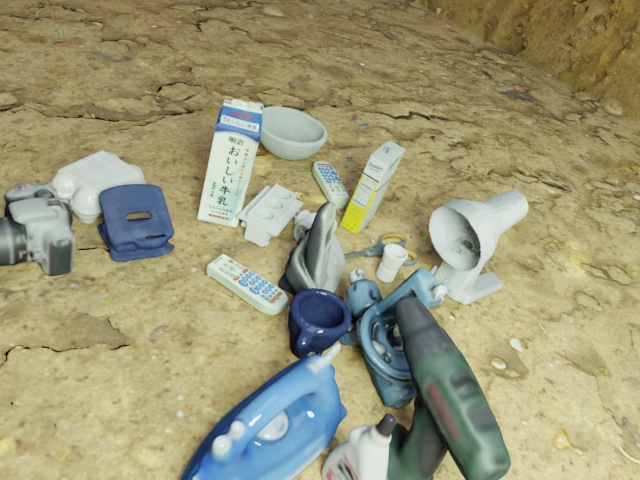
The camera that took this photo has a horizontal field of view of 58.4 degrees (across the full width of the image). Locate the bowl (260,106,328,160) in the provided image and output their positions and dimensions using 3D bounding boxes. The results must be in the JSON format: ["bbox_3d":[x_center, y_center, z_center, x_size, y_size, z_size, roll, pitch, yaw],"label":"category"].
[{"bbox_3d":[-0.072,-0.229,1.290,0.167,0.075,0.167,13,37,-10],"label":"bowl"}]

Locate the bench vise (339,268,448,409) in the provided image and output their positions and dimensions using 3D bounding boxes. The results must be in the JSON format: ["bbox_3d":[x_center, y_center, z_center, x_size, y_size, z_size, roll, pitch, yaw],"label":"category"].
[{"bbox_3d":[0.093,0.106,0.824,0.122,0.220,0.207,-20,52,-41],"label":"bench vise"}]

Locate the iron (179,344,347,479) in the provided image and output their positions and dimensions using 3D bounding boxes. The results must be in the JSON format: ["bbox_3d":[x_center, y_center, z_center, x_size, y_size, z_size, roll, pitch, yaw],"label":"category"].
[{"bbox_3d":[-0.067,0.219,0.671,0.118,0.141,0.259,38,40,22],"label":"iron"}]

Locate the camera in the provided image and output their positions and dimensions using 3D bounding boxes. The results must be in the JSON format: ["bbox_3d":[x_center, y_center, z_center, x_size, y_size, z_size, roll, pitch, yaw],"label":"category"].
[{"bbox_3d":[-0.439,-0.019,0.830,0.137,0.101,0.142,-12,47,-36],"label":"camera"}]

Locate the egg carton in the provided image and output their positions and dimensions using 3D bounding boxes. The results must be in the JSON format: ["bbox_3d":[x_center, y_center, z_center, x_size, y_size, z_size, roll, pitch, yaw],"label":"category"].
[{"bbox_3d":[-0.376,-0.092,0.978,0.107,0.069,0.150,29,37,11],"label":"egg carton"}]

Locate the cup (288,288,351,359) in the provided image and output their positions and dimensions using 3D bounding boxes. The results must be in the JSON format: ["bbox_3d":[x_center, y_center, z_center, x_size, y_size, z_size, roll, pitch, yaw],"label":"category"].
[{"bbox_3d":[-0.014,0.140,0.834,0.091,0.095,0.118,25,37,7],"label":"cup"}]

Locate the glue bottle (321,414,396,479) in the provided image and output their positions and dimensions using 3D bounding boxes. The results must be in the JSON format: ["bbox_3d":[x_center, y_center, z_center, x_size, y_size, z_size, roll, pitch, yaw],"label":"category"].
[{"bbox_3d":[0.052,0.251,0.659,0.037,0.173,0.078,-12,47,-35],"label":"glue bottle"}]

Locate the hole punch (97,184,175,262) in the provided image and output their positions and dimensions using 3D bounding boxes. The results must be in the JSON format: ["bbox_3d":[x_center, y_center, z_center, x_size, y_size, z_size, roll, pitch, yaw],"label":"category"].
[{"bbox_3d":[-0.292,-0.029,0.920,0.109,0.091,0.101,-11,46,-35],"label":"hole punch"}]

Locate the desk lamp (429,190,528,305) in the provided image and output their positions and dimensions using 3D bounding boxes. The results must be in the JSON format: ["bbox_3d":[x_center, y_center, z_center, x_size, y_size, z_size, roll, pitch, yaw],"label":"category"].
[{"bbox_3d":[0.280,0.008,1.040,0.204,0.213,0.117,-16,49,-38],"label":"desk lamp"}]

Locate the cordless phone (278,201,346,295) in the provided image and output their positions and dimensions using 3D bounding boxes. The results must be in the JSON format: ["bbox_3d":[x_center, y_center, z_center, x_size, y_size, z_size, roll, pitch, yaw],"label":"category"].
[{"bbox_3d":[0.009,0.003,0.942,0.094,0.185,0.148,23,37,4],"label":"cordless phone"}]

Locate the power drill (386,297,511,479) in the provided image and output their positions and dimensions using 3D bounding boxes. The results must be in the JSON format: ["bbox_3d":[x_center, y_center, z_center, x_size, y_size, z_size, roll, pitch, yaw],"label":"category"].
[{"bbox_3d":[0.128,0.215,0.712,0.076,0.208,0.229,-7,44,-31],"label":"power drill"}]
